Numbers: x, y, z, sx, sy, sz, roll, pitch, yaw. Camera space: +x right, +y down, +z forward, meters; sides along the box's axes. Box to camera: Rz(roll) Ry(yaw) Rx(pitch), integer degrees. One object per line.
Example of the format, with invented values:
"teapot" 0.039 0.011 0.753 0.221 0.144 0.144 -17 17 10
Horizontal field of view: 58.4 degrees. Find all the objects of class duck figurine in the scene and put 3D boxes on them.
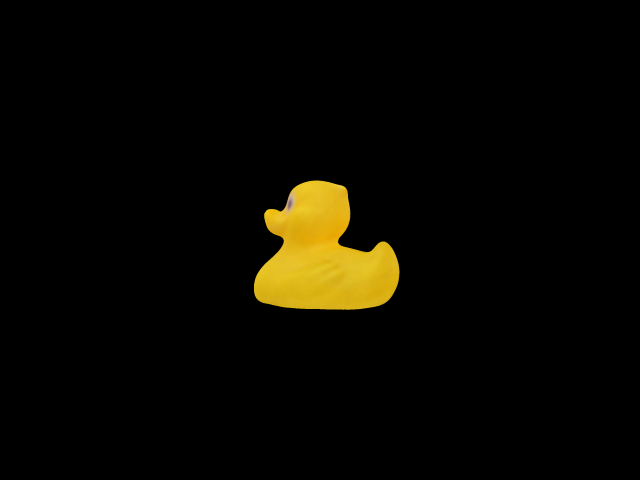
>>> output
"duck figurine" 0.004 0.001 0.400 0.104 0.086 0.078 1 4 24
